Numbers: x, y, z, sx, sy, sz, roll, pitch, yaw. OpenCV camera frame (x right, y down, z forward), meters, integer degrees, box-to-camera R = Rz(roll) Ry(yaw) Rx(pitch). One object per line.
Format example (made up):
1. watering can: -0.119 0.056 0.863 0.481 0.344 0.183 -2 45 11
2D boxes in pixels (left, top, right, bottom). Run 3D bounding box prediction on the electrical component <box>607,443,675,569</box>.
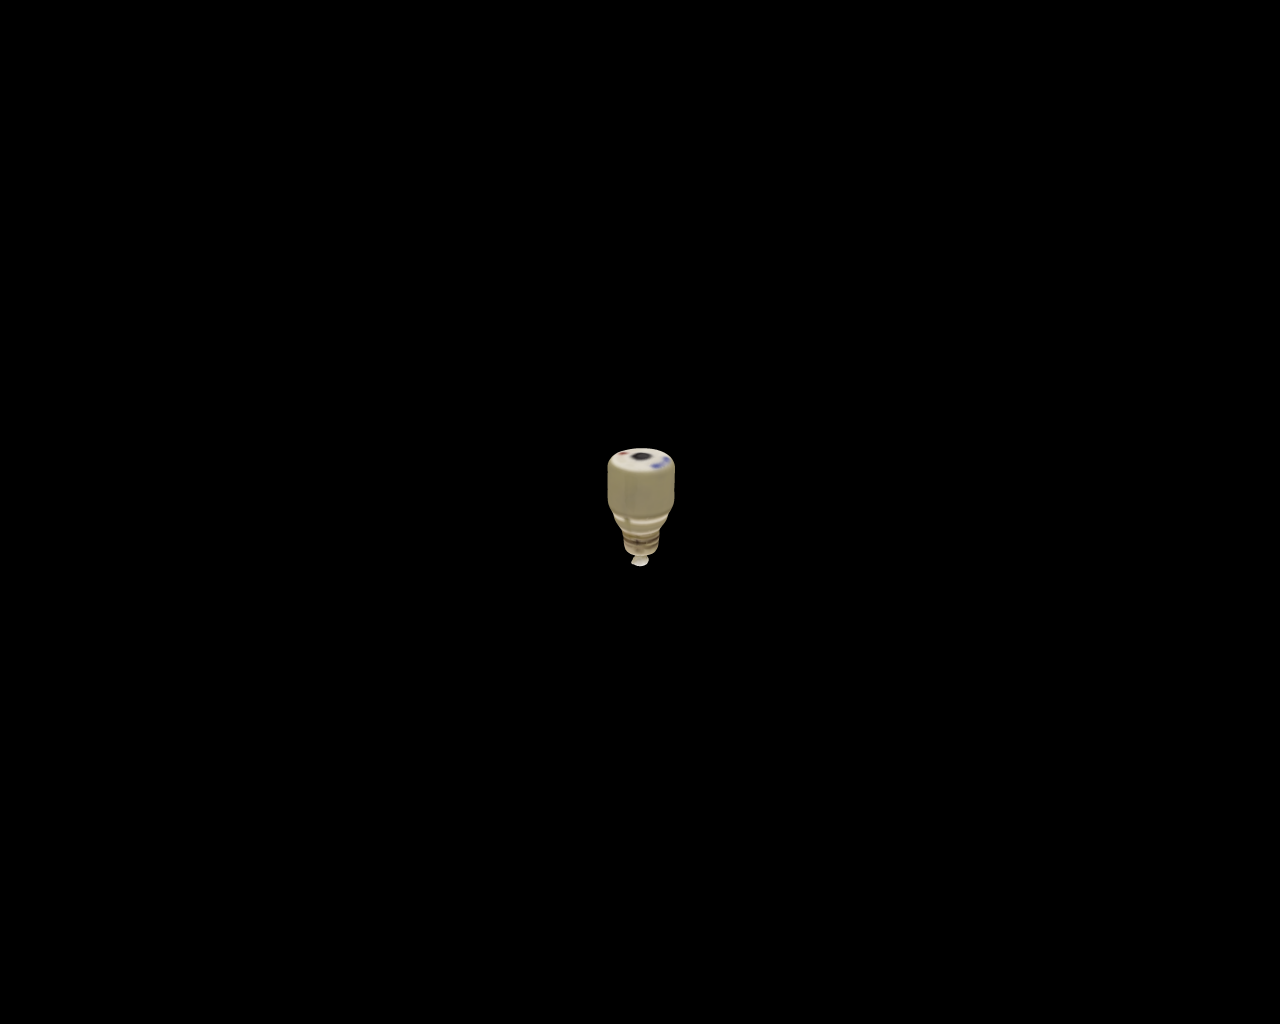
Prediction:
1. electrical component: 0.001 -0.003 0.650 0.040 0.078 0.040 0 25 0
